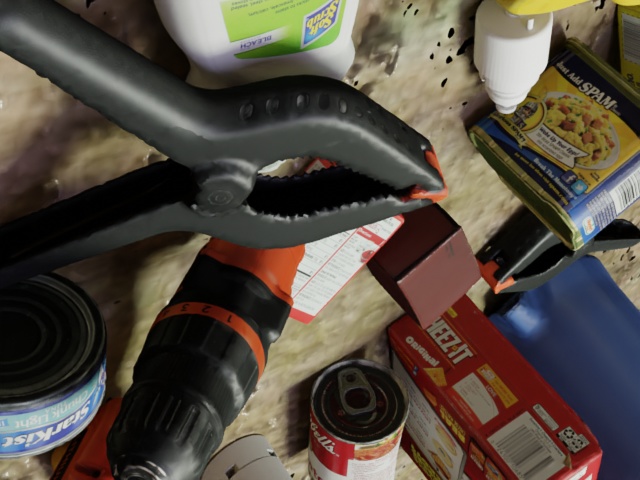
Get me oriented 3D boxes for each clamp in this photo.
[{"bbox_3d":[-0.051,-0.025,0.437,0.209,0.036,0.165,5,143,-25],"label":"clamp"},{"bbox_3d":[0.191,-0.004,0.801,0.171,0.039,0.120,-29,142,-10],"label":"clamp"}]

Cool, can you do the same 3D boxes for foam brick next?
[{"bbox_3d":[0.059,0.009,0.658,0.053,0.051,0.078,-40,149,-5],"label":"foam brick"}]

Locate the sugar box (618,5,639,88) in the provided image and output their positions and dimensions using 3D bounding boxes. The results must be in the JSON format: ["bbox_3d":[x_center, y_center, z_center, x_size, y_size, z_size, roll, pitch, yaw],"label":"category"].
[{"bbox_3d":[0.273,-0.147,0.695,0.176,0.048,0.093,-33,133,-19],"label":"sugar box"}]

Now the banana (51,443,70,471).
[{"bbox_3d":[-0.142,0.186,0.665,0.069,0.037,0.198,-17,141,-37],"label":"banana"}]

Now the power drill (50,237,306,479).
[{"bbox_3d":[-0.078,0.088,0.511,0.188,0.057,0.184,-52,-173,35],"label":"power drill"}]

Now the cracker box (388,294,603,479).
[{"bbox_3d":[0.129,0.157,0.809,0.072,0.164,0.213,-32,147,-13],"label":"cracker box"}]

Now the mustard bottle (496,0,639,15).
[{"bbox_3d":[0.170,-0.168,0.557,0.191,0.058,0.096,-13,140,-39],"label":"mustard bottle"}]

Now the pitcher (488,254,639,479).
[{"bbox_3d":[0.242,0.140,0.834,0.149,0.243,0.145,-19,145,-24],"label":"pitcher"}]

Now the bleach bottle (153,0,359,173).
[{"bbox_3d":[-0.030,-0.114,0.399,0.102,0.068,0.251,-20,147,-18],"label":"bleach bottle"}]

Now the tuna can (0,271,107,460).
[{"bbox_3d":[-0.135,0.050,0.460,0.086,0.086,0.034,-20,140,-32],"label":"tuna can"}]

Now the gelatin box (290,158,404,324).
[{"bbox_3d":[-0.004,0.001,0.599,0.089,0.030,0.073,-47,147,10],"label":"gelatin box"}]

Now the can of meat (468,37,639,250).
[{"bbox_3d":[0.151,-0.056,0.633,0.084,0.102,0.057,-40,148,0],"label":"can of meat"}]

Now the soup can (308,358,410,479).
[{"bbox_3d":[0.026,0.141,0.767,0.068,0.069,0.102,-27,146,-23],"label":"soup can"}]
